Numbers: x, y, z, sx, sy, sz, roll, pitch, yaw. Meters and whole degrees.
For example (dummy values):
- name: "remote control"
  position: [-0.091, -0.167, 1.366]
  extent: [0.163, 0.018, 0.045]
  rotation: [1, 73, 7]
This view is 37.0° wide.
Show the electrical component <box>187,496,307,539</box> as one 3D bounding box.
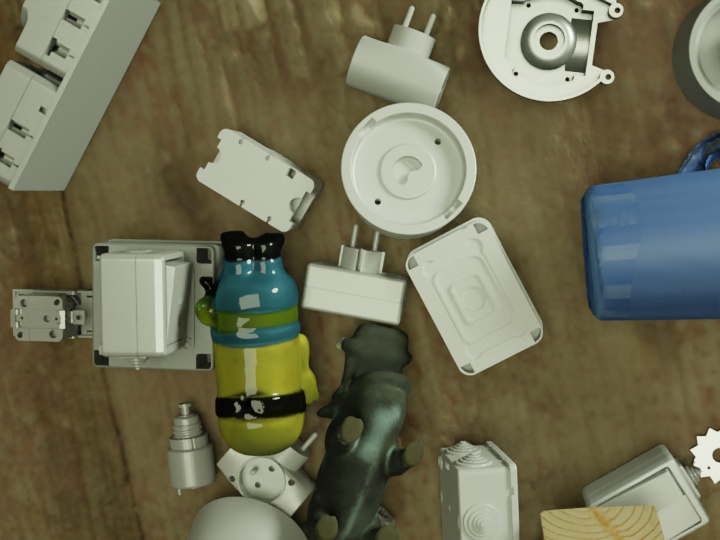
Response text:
- name: "electrical component"
  position: [-0.101, 0.252, 0.907]
  extent: [0.108, 0.060, 0.108]
  rotation: [7, 122, 11]

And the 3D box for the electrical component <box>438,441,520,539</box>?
- name: "electrical component"
  position: [0.096, 0.194, 0.884]
  extent: [0.048, 0.100, 0.099]
  rotation: [-3, 94, -6]

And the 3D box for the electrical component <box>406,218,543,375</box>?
- name: "electrical component"
  position: [0.095, 0.021, 0.891]
  extent: [0.078, 0.057, 0.113]
  rotation: [-28, 91, 8]

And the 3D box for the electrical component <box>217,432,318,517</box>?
- name: "electrical component"
  position: [-0.069, 0.163, 0.927]
  extent: [0.077, 0.044, 0.079]
  rotation: [41, 97, 2]

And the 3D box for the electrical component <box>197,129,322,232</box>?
- name: "electrical component"
  position: [-0.083, -0.075, 0.905]
  extent: [0.089, 0.056, 0.050]
  rotation: [31, 97, 3]

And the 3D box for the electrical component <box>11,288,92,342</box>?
- name: "electrical component"
  position: [-0.267, 0.039, 0.931]
  extent: [0.081, 0.064, 0.042]
  rotation: [1, 93, 7]

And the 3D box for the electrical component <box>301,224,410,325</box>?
- name: "electrical component"
  position: [0.000, 0.000, 0.905]
  extent: [0.083, 0.047, 0.075]
  rotation: [10, 95, 6]

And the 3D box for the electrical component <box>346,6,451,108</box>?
- name: "electrical component"
  position: [0.038, -0.177, 0.890]
  extent: [0.077, 0.043, 0.079]
  rotation: [21, 96, 5]

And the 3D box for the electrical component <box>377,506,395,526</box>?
- name: "electrical component"
  position: [0.002, 0.233, 0.929]
  extent: [0.035, 0.035, 0.061]
  rotation: [33, 100, 3]

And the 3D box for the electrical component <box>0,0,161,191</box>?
- name: "electrical component"
  position: [-0.250, -0.162, 0.893]
  extent: [0.060, 0.105, 0.186]
  rotation: [30, 97, 4]

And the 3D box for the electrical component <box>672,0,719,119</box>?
- name: "electrical component"
  position: [0.307, -0.173, 0.850]
  extent: [0.108, 0.060, 0.108]
  rotation: [0, 94, 7]

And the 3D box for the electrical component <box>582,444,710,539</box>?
- name: "electrical component"
  position: [0.240, 0.191, 0.884]
  extent: [0.096, 0.061, 0.061]
  rotation: [-32, 90, 8]

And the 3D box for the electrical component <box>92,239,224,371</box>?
- name: "electrical component"
  position: [-0.170, 0.029, 0.923]
  extent: [0.109, 0.056, 0.108]
  rotation: [1, 94, 7]

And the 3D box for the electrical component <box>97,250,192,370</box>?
- name: "electrical component"
  position: [-0.170, 0.032, 0.861]
  extent: [0.061, 0.062, 0.096]
  rotation: [0, 94, 6]

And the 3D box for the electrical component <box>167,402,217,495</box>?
- name: "electrical component"
  position: [-0.148, 0.155, 0.937]
  extent: [0.040, 0.040, 0.078]
  rotation: [-5, 93, 7]

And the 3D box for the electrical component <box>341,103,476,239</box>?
- name: "electrical component"
  position: [0.039, -0.077, 0.885]
  extent: [0.108, 0.060, 0.108]
  rotation: [0, 81, 0]
